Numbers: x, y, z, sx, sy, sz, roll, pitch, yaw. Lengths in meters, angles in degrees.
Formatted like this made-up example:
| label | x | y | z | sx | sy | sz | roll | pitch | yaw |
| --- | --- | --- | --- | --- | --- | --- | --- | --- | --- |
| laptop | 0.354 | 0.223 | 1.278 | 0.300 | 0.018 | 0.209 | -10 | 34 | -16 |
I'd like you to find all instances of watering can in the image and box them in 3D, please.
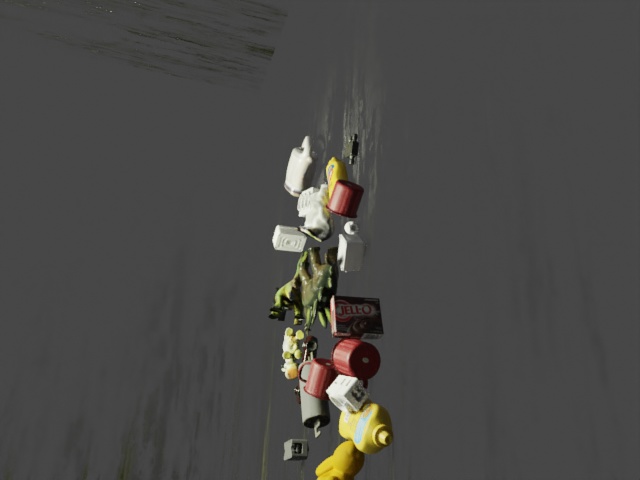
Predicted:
| label | x | y | z | sx | sy | sz | roll | pitch | yaw |
| --- | --- | --- | --- | --- | --- | --- | --- | --- | --- |
| watering can | -0.065 | -0.259 | 1.890 | 0.104 | 0.354 | 0.221 | 12 | -68 | -7 |

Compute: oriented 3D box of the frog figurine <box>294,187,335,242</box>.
| label | x | y | z | sx | sy | sz | roll | pitch | yaw |
| --- | --- | --- | --- | --- | --- | --- | --- | --- | --- |
| frog figurine | 0.005 | -0.081 | 1.610 | 0.122 | 0.137 | 0.160 | 30 | -96 | -1 |

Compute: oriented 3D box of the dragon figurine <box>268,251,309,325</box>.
| label | x | y | z | sx | sy | sz | roll | pitch | yaw |
| --- | --- | --- | --- | --- | --- | --- | --- | --- | --- |
| dragon figurine | -0.085 | 0.145 | 1.741 | 0.122 | 0.402 | 0.248 | 14 | -118 | -4 |
